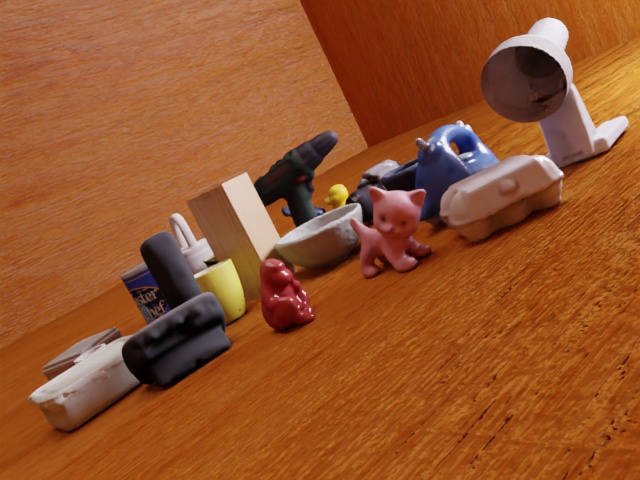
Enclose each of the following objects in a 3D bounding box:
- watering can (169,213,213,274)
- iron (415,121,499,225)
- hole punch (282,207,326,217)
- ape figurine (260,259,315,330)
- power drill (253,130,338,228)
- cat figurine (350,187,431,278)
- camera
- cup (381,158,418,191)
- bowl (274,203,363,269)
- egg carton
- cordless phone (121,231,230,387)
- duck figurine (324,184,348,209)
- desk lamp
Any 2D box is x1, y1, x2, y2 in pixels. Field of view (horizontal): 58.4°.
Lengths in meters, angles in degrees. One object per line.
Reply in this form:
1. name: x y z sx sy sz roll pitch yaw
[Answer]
1. watering can: -0.280 0.035 1.238 0.100 0.194 0.173 -16 14 46
2. iron: 0.223 -0.125 0.912 0.118 0.141 0.259 -19 12 37
3. hole punch: -0.035 -0.056 1.391 0.101 0.091 0.108 -27 9 -2
4. ape figurine: -0.050 0.068 0.755 0.076 0.092 0.078 -20 12 34
5. power drill: -0.027 -0.099 1.242 0.229 0.208 0.075 -24 10 12
6. cat figurine: 0.091 -0.019 0.767 0.127 0.118 0.067 -16 14 48
7. camera: 0.111 -0.097 1.190 0.137 0.101 0.143 -30 10 -19
8. cup: 0.158 -0.084 1.009 0.092 0.095 0.117 -31 11 -26
9. bowl: 0.009 0.004 0.996 0.167 0.075 0.167 -26 9 5
10. egg carton: 0.231 -0.056 0.738 0.150 0.069 0.107 -26 9 2
11. cordless phone: -0.220 0.093 0.787 0.148 0.185 0.094 -32 11 -31
12. duck figurine: 0.056 -0.091 1.351 0.104 0.086 0.078 -19 12 38
13. desk lamp: 0.349 -0.219 0.859 0.117 0.214 0.204 -16 14 47
